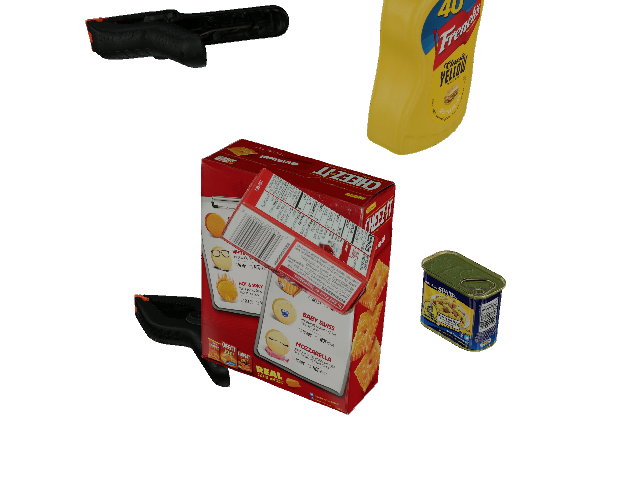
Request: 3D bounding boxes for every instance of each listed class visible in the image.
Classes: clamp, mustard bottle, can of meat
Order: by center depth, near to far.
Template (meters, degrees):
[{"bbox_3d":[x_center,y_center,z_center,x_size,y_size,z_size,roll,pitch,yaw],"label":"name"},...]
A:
[{"bbox_3d":[0.081,-0.160,0.766,0.058,0.192,0.096,32,48,28],"label":"mustard bottle"},{"bbox_3d":[-0.113,-0.167,0.853,0.172,0.039,0.120,15,25,39],"label":"clamp"},{"bbox_3d":[-0.142,0.107,1.252,0.210,0.036,0.164,13,25,23],"label":"clamp"},{"bbox_3d":[0.165,0.073,1.259,0.057,0.084,0.102,-23,38,-35],"label":"can of meat"}]

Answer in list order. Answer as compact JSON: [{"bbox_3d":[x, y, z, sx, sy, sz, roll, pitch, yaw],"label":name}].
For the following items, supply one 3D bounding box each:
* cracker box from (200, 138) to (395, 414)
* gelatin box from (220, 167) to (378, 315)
[{"bbox_3d":[-0.024,0.031,0.967,0.164,0.214,0.072,18,32,25],"label":"cracker box"},{"bbox_3d":[-0.011,0.000,0.643,0.089,0.030,0.073,32,21,-5],"label":"gelatin box"}]
